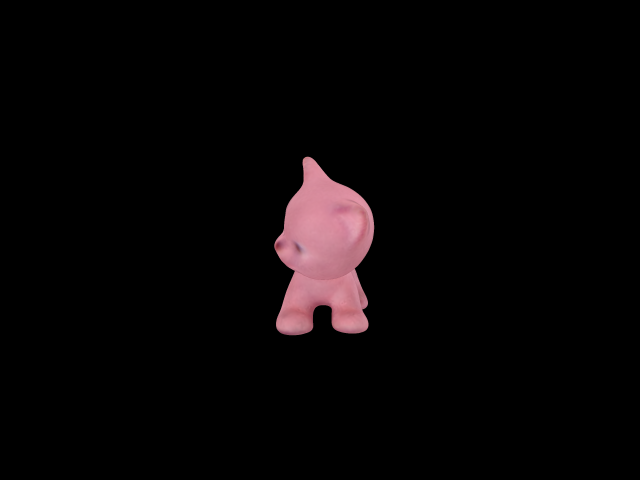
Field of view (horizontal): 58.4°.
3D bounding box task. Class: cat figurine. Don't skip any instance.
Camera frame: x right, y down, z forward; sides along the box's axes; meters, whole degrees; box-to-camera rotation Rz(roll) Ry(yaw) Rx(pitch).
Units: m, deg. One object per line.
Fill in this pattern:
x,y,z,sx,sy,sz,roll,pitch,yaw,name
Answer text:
0.004,0.001,0.400,0.067,0.118,0.128,0,7,0,cat figurine
